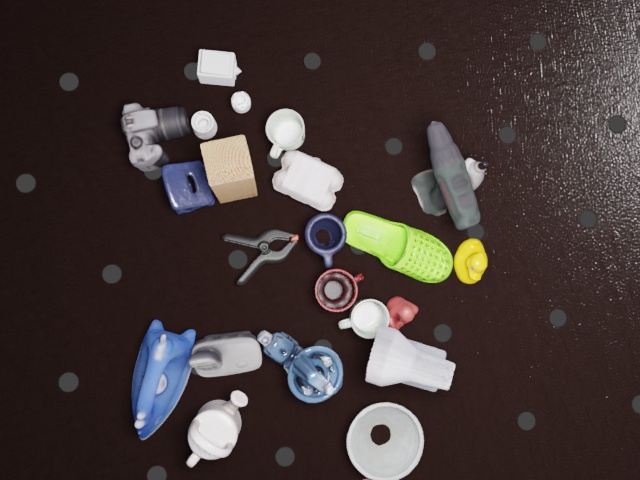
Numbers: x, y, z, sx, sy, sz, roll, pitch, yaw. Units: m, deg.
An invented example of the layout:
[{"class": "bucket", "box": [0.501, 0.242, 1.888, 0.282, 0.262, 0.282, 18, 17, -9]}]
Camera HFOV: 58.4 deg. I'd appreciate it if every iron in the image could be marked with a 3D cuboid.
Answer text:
[{"class": "iron", "box": [-0.345, 0.304, 1.192, 0.118, 0.141, 0.258, 15, 84, -3]}]

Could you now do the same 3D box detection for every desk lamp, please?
[{"class": "desk lamp", "box": [0.187, 0.257, 1.203, 0.203, 0.213, 0.118, 16, 84, -3]}]

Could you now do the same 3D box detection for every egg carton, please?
[{"class": "egg carton", "box": [-0.026, -0.135, 1.293, 0.150, 0.069, 0.107, 24, 83, -2]}]

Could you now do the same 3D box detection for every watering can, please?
[{"class": "watering can", "box": [-0.214, 0.387, 1.169, 0.101, 0.194, 0.173, 15, 84, -3]}]

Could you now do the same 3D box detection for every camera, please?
[{"class": "camera", "box": [-0.357, -0.238, 1.260, 0.137, 0.100, 0.143, -12, 86, -5]}]

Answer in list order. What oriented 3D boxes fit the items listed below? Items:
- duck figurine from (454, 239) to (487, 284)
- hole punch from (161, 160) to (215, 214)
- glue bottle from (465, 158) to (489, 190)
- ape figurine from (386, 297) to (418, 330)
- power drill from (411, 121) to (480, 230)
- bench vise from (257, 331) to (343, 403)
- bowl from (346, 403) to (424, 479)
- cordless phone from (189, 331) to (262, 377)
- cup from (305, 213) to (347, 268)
[{"class": "duck figurine", "box": [0.351, 0.047, 1.299, 0.077, 0.086, 0.105, 8, 84, -4]}, {"class": "hole punch", "box": [-0.288, -0.121, 1.260, 0.101, 0.091, 0.109, -17, 86, -6]}, {"class": "glue bottle", "box": [0.337, -0.152, 1.272, 0.078, 0.173, 0.037, 39, 83, 0]}, {"class": "ape figurine", "box": [0.183, 0.163, 1.272, 0.078, 0.092, 0.076, -12, 86, -5]}, {"class": "power drill", "box": [0.266, -0.128, 1.247, 0.075, 0.208, 0.230, -24, 87, -6]}, {"class": "bench vise", "box": [-0.043, 0.269, 1.180, 0.207, 0.219, 0.121, 18, 84, -3]}, {"class": "bowl", "box": [0.137, 0.435, 1.253, 0.167, 0.074, 0.167, 0, 85, -5]}, {"class": "cordless phone", "box": [-0.197, 0.244, 1.187, 0.147, 0.185, 0.094, -10, 86, -5]}, {"class": "cup", "box": [0.012, 0.005, 1.271, 0.091, 0.095, 0.118, -6, 85, -5]}]
